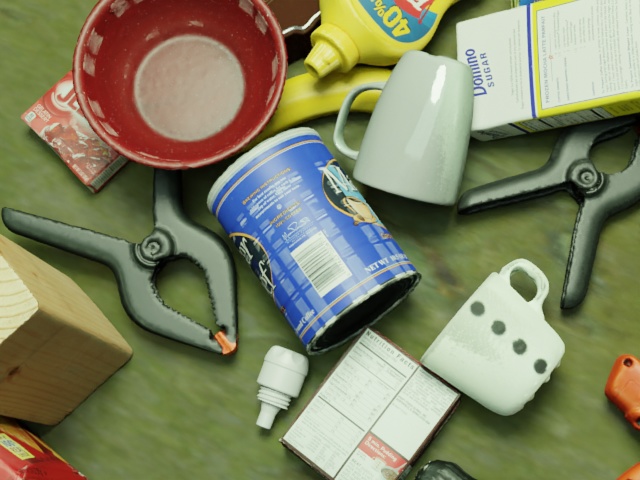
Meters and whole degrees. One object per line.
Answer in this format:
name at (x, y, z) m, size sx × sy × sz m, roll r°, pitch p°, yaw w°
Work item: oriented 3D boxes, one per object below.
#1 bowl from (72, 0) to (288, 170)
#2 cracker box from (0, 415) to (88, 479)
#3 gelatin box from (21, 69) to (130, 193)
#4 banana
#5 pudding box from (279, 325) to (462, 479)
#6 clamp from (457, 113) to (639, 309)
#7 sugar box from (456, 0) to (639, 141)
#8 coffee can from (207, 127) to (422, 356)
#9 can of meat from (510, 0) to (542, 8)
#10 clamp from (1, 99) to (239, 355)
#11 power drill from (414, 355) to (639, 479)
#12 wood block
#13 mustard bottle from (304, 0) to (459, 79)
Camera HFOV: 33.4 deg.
bowl at (-0.104, -0.125, 0.817) m, size 0.162 × 0.055 × 0.162 m, roll 0°, pitch 79°, yaw 2°
cracker box at (-0.280, 0.134, 0.775) m, size 0.214 × 0.164 × 0.072 m, roll 38°, pitch 82°, yaw 14°
gelatin box at (-0.193, -0.096, 0.889) m, size 0.073 × 0.030 × 0.089 m, roll -44°, pitch 76°, yaw -5°
banana at (0.006, -0.105, 0.862) m, size 0.198 × 0.037 × 0.069 m, roll -3°, pitch 76°, yaw 7°
pudding box at (0.038, 0.134, 0.799) m, size 0.090 × 0.039 × 0.113 m, roll 36°, pitch 80°, yaw 16°
clamp at (0.205, -0.032, 0.819) m, size 0.171 × 0.039 × 0.120 m, roll -37°, pitch 84°, yaw -1°
sugar box at (0.190, -0.135, 0.802) m, size 0.177 × 0.048 × 0.093 m, roll -8°, pitch 78°, yaw 38°
coffee can at (-0.005, 0.001, 0.804) m, size 0.103 × 0.103 × 0.140 m, roll -35°, pitch 75°, yaw -2°
can of meat at (0.195, -0.224, 0.858) m, size 0.084 × 0.057 × 0.102 m, roll -2°, pitch 75°, yaw 9°
clamp at (-0.125, -0.002, 0.842) m, size 0.164 × 0.036 × 0.210 m, roll -44°, pitch 84°, yaw -5°
power drill at (0.185, 0.175, 0.761) m, size 0.184 × 0.057 × 0.187 m, roll 41°, pitch 86°, yaw 17°
wood block at (-0.220, 0.065, 0.762) m, size 0.091 × 0.206 × 0.090 m, roll -42°, pitch 75°, yaw -5°
mustard bottle at (0.057, -0.195, 0.843) m, size 0.191 × 0.058 × 0.096 m, roll -46°, pitch 103°, yaw -17°
